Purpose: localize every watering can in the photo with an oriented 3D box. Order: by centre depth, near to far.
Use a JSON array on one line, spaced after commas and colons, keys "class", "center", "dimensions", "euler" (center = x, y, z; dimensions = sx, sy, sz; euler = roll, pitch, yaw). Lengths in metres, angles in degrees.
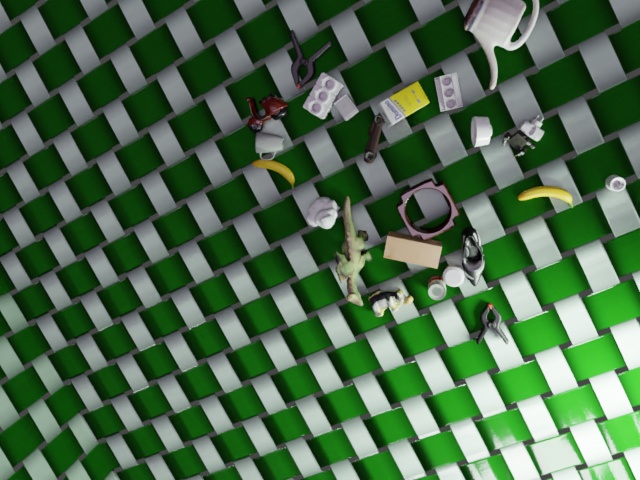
[{"class": "watering can", "center": [0.598, -0.717, 1.772], "dimensions": [0.225, 0.105, 0.343], "euler": [28, 106, 6]}]

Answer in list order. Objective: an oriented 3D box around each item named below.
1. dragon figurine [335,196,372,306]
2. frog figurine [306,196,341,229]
[{"class": "dragon figurine", "center": [0.109, 0.052, 1.960], "dimensions": [0.122, 0.246, 0.407], "euler": [-10, 102, 19]}, {"class": "frog figurine", "center": [0.006, -0.100, 1.988], "dimensions": [0.136, 0.161, 0.122], "euler": [-27, 94, 16]}]
